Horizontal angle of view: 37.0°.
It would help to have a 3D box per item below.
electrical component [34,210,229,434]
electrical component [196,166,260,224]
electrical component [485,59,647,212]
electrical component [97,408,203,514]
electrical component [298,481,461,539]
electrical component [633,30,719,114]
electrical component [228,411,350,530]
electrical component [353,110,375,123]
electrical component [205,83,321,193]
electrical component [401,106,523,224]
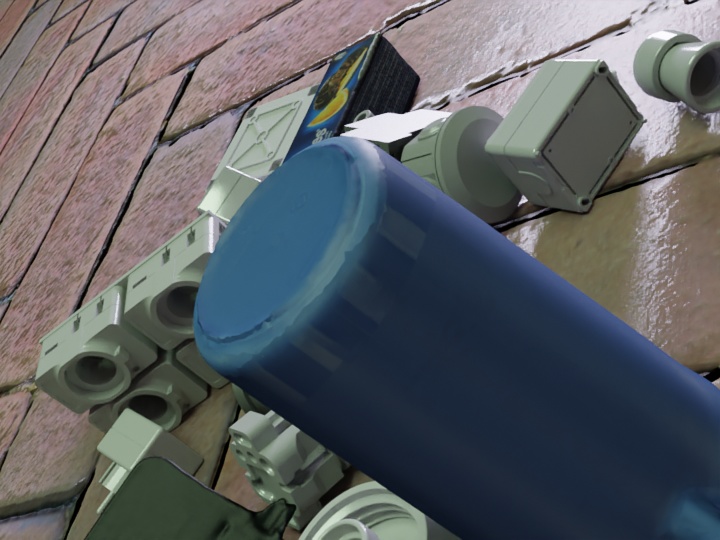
[{"bbox_3d":[-0.150,0.054,0.841,0.186,0.105,0.060,-35,33,18],"label":"electrical component"},{"bbox_3d":[-0.086,-0.036,0.907,0.076,0.083,0.047,24,69,17],"label":"electrical component"},{"bbox_3d":[0.136,-0.095,0.709,0.096,0.062,0.061,-54,32,-12],"label":"electrical component"},{"bbox_3d":[-0.169,0.153,0.806,0.066,0.047,0.076,12,62,54],"label":"electrical component"},{"bbox_3d":[0.006,0.164,0.572,0.108,0.060,0.108,-31,35,24],"label":"electrical component"},{"bbox_3d":[0.206,-0.126,0.678,0.045,0.045,0.055,-47,31,-1],"label":"electrical component"},{"bbox_3d":[-0.039,0.114,0.676,0.057,0.078,0.058,-38,25,-29],"label":"electrical component"},{"bbox_3d":[0.020,-0.100,0.854,0.048,0.062,0.048,-31,35,24],"label":"electrical component"},{"bbox_3d":[-0.071,-0.102,0.971,0.109,0.056,0.108,-11,46,44],"label":"electrical component"},{"bbox_3d":[0.072,-0.069,0.742,0.051,0.080,0.080,-10,47,52],"label":"electrical component"}]
